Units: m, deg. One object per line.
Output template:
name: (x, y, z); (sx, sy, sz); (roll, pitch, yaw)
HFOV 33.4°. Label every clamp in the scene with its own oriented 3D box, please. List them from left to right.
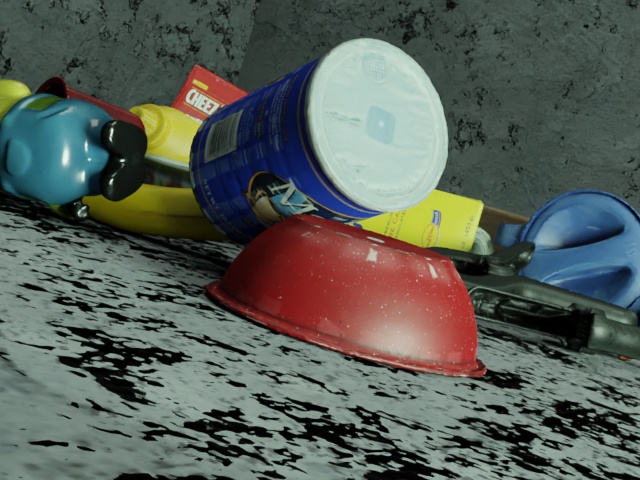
clamp: (0.155, 0.039, 0.905); (0.209, 0.036, 0.165); (2, 21, -34)
clamp: (0.203, 0.069, 0.805); (0.171, 0.039, 0.120); (13, 6, -37)

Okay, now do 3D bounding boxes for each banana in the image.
banana: (-0.093, -0.024, 0.761); (0.198, 0.037, 0.069); (1, 21, 2)

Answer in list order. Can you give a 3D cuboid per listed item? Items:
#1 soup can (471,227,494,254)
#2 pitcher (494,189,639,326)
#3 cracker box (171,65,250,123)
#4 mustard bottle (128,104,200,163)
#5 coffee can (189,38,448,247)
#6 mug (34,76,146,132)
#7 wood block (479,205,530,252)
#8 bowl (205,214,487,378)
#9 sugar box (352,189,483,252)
soup can: (0.125, 0.007, 1.126); (0.068, 0.068, 0.102); (13, 6, -38)
pitcher: (0.298, 0.030, 1.122); (0.242, 0.145, 0.149); (16, 45, -59)
cracker box: (-0.095, -0.104, 1.203); (0.164, 0.072, 0.214); (29, -12, -7)
mustard bottle: (-0.137, -0.083, 1.032); (0.096, 0.058, 0.191); (9, -15, 19)
coffee can: (-0.004, -0.056, 0.668); (0.102, 0.103, 0.141); (13, -17, -33)
mug: (-0.198, -0.073, 0.899); (0.081, 0.093, 0.117); (19, 32, -37)
wood block: (0.198, 0.007, 1.259); (0.205, 0.091, 0.090); (12, 6, -40)
bowl: (0.021, 0.024, 0.590); (0.162, 0.055, 0.162); (16, 5, -2)
sugar box: (0.064, -0.018, 1.051); (0.176, 0.093, 0.048); (16, 4, 6)
